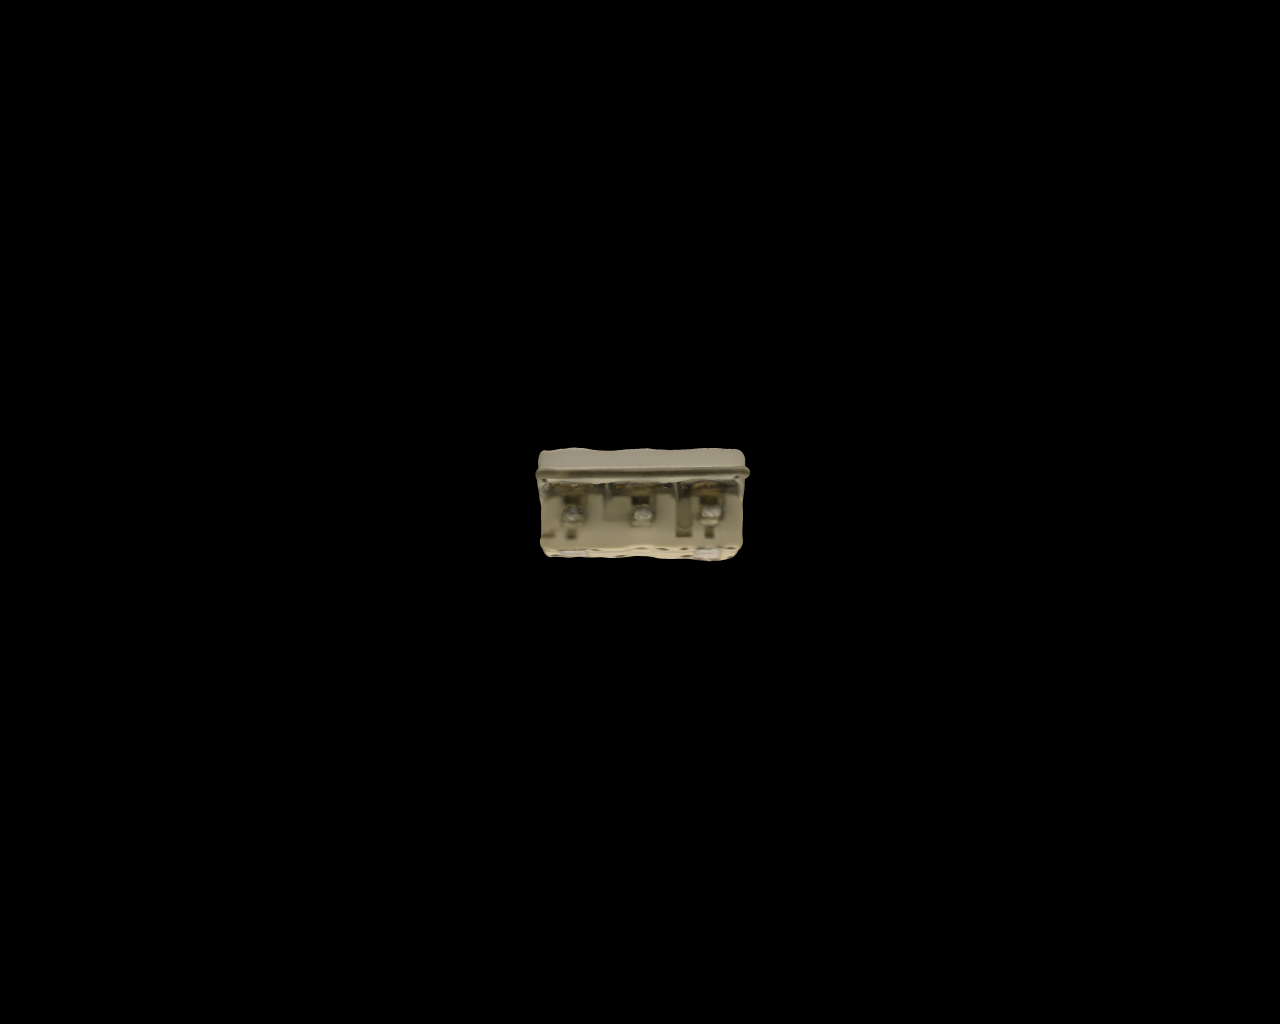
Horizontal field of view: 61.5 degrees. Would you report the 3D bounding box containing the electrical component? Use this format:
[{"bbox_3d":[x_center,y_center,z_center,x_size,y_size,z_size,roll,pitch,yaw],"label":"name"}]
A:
[{"bbox_3d":[0.001,-0.003,0.650,0.121,0.063,0.078,0,-11,-2],"label":"electrical component"}]
